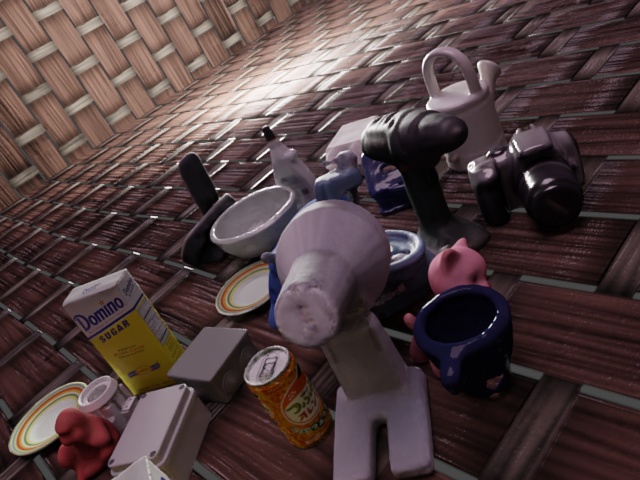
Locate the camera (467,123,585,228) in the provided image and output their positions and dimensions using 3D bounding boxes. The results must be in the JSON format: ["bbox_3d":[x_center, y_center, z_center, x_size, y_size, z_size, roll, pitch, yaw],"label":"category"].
[{"bbox_3d":[0.268,-0.077,0.733,0.143,0.101,0.137,-19,29,17],"label":"camera"}]

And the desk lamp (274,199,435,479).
[{"bbox_3d":[0.028,0.088,0.557,0.117,0.214,0.203,-20,29,16],"label":"desk lamp"}]

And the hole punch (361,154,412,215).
[{"bbox_3d":[0.128,-0.109,0.925,0.108,0.091,0.101,-21,29,15],"label":"hole punch"}]

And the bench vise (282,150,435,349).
[{"bbox_3d":[0.037,0.025,0.646,0.121,0.220,0.208,1,40,43],"label":"bench vise"}]

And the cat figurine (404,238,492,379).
[{"bbox_3d":[0.136,0.061,0.605,0.128,0.118,0.067,-40,30,-20],"label":"cat figurine"}]

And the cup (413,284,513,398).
[{"bbox_3d":[0.142,0.113,0.538,0.091,0.095,0.118,-11,33,30],"label":"cup"}]

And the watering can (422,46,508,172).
[{"bbox_3d":[0.224,-0.219,0.910,0.100,0.194,0.173,-5,36,37],"label":"watering can"}]

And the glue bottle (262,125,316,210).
[{"bbox_3d":[-0.059,-0.134,1.050,0.078,0.173,0.037,-11,33,30],"label":"glue bottle"}]

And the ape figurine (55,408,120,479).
[{"bbox_3d":[-0.297,0.248,0.720,0.077,0.092,0.076,-12,32,29],"label":"ape figurine"}]

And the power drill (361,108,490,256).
[{"bbox_3d":[0.140,-0.078,0.735,0.076,0.209,0.228,-35,28,-11],"label":"power drill"}]

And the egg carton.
[{"bbox_3d":[0.076,-0.182,1.117,0.107,0.069,0.150,-10,33,32],"label":"egg carton"}]

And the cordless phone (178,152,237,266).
[{"bbox_3d":[-0.230,-0.057,1.067,0.093,0.185,0.148,-9,34,33],"label":"cordless phone"}]

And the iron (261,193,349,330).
[{"bbox_3d":[0.007,0.003,0.795,0.118,0.142,0.259,-7,35,36],"label":"iron"}]

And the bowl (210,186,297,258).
[{"bbox_3d":[-0.105,-0.020,1.008,0.167,0.075,0.167,-22,29,13],"label":"bowl"}]
